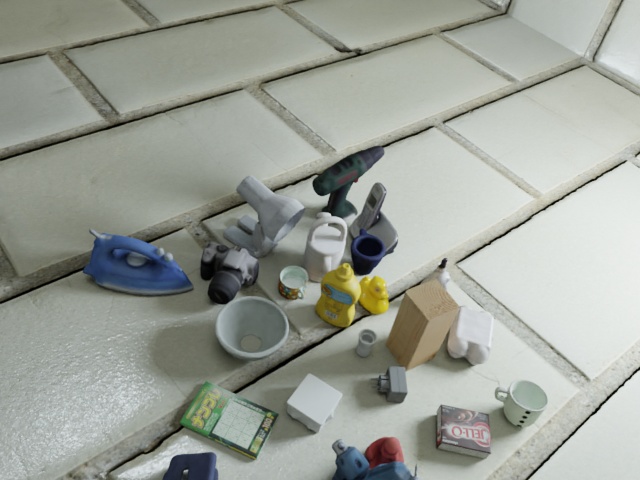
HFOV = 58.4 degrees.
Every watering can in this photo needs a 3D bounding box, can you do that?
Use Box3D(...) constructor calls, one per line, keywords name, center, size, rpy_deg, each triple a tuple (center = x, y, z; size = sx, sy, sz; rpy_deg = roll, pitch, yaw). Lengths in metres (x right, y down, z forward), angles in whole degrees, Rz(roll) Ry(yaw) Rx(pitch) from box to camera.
Box3D(name="watering can", center=(0.011, 0.005, 1.457), size=(0.101, 0.194, 0.172), rpy_deg=(-15, 51, -23))

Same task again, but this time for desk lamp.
Box3D(name="desk lamp", center=(-0.146, -0.053, 1.469), size=(0.202, 0.213, 0.118), rpy_deg=(32, 50, 19))

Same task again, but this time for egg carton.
Box3D(name="egg carton", center=(0.368, 0.231, 1.397), size=(0.107, 0.069, 0.150), rpy_deg=(17, 46, 6))

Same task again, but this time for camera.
Box3D(name="camera", center=(-0.235, 0.080, 1.405), size=(0.143, 0.101, 0.137), rpy_deg=(18, 47, 7))

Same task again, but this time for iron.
Box3D(name="iron", center=(-0.430, 0.047, 1.371), size=(0.258, 0.141, 0.118), rpy_deg=(11, 46, 0))

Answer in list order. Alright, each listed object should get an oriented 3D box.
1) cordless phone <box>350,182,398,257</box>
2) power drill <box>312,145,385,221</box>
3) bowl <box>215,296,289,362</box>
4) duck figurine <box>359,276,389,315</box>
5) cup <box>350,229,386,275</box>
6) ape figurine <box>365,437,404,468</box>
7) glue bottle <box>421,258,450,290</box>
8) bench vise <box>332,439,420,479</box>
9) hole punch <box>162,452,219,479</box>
Box3D(name="cordless phone", center=(0.157, -0.052, 1.544), size=(0.094, 0.185, 0.147), rpy_deg=(-18, 53, -25))
Box3D(name="power drill", center=(0.075, -0.153, 1.608), size=(0.230, 0.208, 0.075), rpy_deg=(-26, 56, -30))
Box3D(name="bowl", center=(-0.157, 0.215, 1.311), size=(0.167, 0.075, 0.167), rpy_deg=(5, 46, -5))
Box3D(name="duck figurine", center=(0.139, 0.124, 1.443), size=(0.078, 0.086, 0.104), rpy_deg=(-15, 51, -23))
Box3D(name="cup", center=(0.117, 0.037, 1.515), size=(0.092, 0.095, 0.117), rpy_deg=(-3, 48, -13))
Box3D(name="ape figurine", center=(0.136, 0.426, 1.154), size=(0.077, 0.092, 0.076), rpy_deg=(31, 49, 18))
Box3D(name="glue bottle", center=(0.290, 0.104, 1.430), size=(0.078, 0.173, 0.037), rpy_deg=(-3, 48, -13))
Box3D(name="bench vise", center=(0.099, 0.445, 1.040), size=(0.207, 0.220, 0.122), rpy_deg=(26, 48, 14))
Box3D(name="hole punch", center=(-0.243, 0.453, 1.058), size=(0.101, 0.091, 0.108), rpy_deg=(7, 46, -4))
